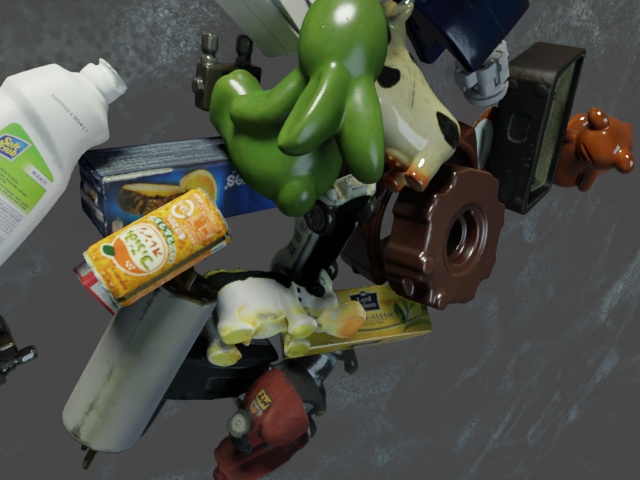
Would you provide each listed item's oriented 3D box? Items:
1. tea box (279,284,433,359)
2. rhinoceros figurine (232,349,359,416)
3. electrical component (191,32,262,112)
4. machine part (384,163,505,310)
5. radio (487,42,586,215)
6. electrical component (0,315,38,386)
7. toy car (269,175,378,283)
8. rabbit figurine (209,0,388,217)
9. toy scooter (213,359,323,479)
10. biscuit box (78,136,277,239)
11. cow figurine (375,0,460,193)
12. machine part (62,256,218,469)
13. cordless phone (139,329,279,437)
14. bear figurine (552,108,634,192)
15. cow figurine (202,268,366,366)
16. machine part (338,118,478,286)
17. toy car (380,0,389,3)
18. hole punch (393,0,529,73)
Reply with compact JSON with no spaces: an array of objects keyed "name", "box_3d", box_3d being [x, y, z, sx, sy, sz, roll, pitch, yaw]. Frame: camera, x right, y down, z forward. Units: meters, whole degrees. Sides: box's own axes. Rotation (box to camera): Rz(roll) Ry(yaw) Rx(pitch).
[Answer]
[{"name":"tea box","box_3d":[0.040,0.100,0.673,0.170,0.068,0.098,-4,164,-20]},{"name":"rhinoceros figurine","box_3d":[-0.033,0.189,0.723,0.190,0.073,0.112,-45,139,-11]},{"name":"electrical component","box_3d":[-0.087,-0.141,0.495,0.063,0.021,0.093,-13,125,-37]},{"name":"machine part","box_3d":[0.151,-0.005,0.625,0.179,0.056,0.179,-14,111,-41]},{"name":"radio","box_3d":[0.311,-0.160,0.793,0.131,0.073,0.229,-35,136,-40]},{"name":"electrical component","box_3d":[-0.299,0.100,0.445,0.102,0.045,0.078,-29,161,-22]},{"name":"toy car","box_3d":[-0.001,-0.002,0.598,0.073,0.056,0.201,-17,151,-35]},{"name":"rabbit figurine","box_3d":[-0.009,-0.112,0.420,0.121,0.159,0.170,12,134,-24]},{"name":"toy scooter","box_3d":[-0.066,0.217,0.609,0.135,0.075,0.183,-27,146,-22]},{"name":"biscuit box","box_3d":[-0.110,-0.056,0.499,0.202,0.063,0.059,-15,127,-35]},{"name":"cow figurine","box_3d":[0.072,-0.157,0.543,0.127,0.085,0.194,-44,104,-18]},{"name":"machine part","box_3d":[-0.166,0.105,0.497,0.079,0.079,0.243,20,104,-47]},{"name":"cordless phone","box_3d":[-0.148,0.164,0.612,0.146,0.089,0.184,15,117,-48]},{"name":"bear figurine","box_3d":[0.437,-0.152,0.850,0.132,0.120,0.196,-33,175,-11]},{"name":"cow figurine","box_3d":[-0.039,0.068,0.560,0.167,0.098,0.068,-2,138,-26]},{"name":"machine part","box_3d":[0.112,-0.054,0.688,0.201,0.087,0.200,-35,135,-19]},{"name":"toy car","box_3d":[0.018,-0.280,0.443,0.103,0.109,0.161,-22,134,-23]},{"name":"hole punch","box_3d":[0.155,-0.260,0.593,0.142,0.092,0.115,-49,135,-1]}]
